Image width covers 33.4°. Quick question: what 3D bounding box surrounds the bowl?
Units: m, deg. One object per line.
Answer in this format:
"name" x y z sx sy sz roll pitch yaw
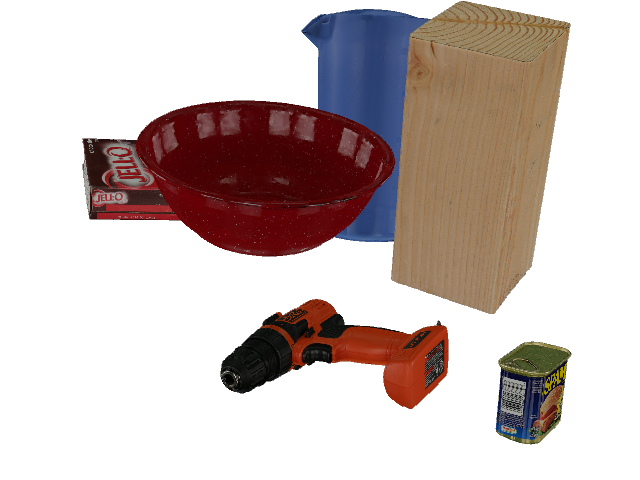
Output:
"bowl" -0.035 -0.035 0.676 0.162 0.055 0.162 4 28 -2

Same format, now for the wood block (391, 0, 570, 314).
"wood block" 0.117 -0.062 0.805 0.091 0.206 0.090 18 36 25

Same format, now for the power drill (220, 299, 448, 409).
"power drill" 0.018 0.113 1.044 0.188 0.057 0.184 9 22 28

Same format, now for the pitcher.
"pitcher" 0.067 -0.125 1.155 0.149 0.243 0.144 9 13 29

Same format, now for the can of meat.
"can of meat" 0.233 0.167 1.174 0.058 0.084 0.101 11 16 30

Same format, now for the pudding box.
"pudding box" -0.175 -0.058 0.997 0.090 0.039 0.113 1 26 -17
